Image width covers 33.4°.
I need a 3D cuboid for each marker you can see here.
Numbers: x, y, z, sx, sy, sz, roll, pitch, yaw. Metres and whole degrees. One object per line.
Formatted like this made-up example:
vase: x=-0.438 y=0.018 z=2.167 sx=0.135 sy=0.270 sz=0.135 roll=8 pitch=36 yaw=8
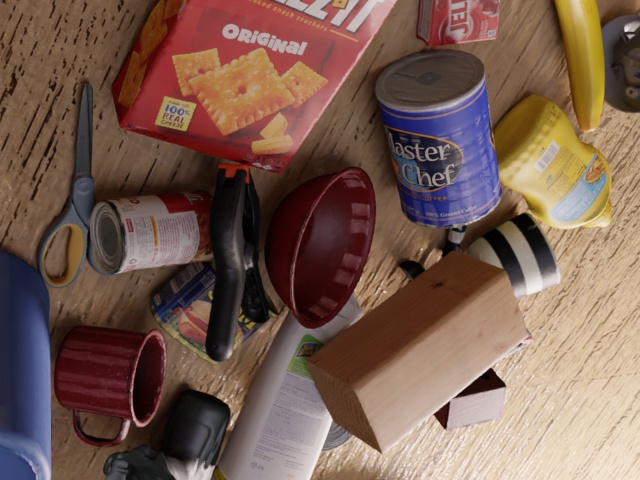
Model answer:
marker: x=0.151 y=-0.028 z=1.136 sx=0.020 sy=0.020 sz=0.121 roll=-2 pitch=120 yaw=-24

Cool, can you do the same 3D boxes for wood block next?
wood block: x=0.101 y=0.110 z=1.090 sx=0.205 sy=0.091 sz=0.090 roll=-35 pitch=120 yaw=-21

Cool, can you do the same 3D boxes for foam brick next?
foam brick: x=0.172 y=0.183 z=1.257 sx=0.078 sy=0.053 sz=0.051 roll=-9 pitch=123 yaw=-21

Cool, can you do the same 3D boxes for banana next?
banana: x=0.254 y=-0.198 z=1.054 sx=0.069 sy=0.037 sz=0.197 roll=-60 pitch=142 yaw=-31

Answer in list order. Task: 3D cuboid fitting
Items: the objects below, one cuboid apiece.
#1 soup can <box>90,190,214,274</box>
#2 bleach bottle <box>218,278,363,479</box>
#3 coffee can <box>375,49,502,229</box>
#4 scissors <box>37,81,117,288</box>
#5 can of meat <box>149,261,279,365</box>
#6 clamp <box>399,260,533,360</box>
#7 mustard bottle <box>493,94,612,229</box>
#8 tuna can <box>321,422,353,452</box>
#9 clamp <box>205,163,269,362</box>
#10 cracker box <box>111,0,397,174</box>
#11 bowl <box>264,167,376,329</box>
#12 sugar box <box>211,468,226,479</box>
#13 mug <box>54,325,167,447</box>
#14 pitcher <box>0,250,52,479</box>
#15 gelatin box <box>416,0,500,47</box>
soup can: x=-0.148 y=-0.008 z=0.965 sx=0.102 sy=0.069 sz=0.068 roll=-8 pitch=123 yaw=-36
bleach bottle: x=-0.014 y=0.145 z=1.119 sx=0.102 sy=0.068 sz=0.251 roll=22 pitch=95 yaw=-26
coffee can: x=0.115 y=-0.097 z=1.023 sx=0.102 sy=0.103 sz=0.140 roll=-23 pitch=127 yaw=-11
scissors: x=-0.198 y=-0.041 z=0.966 sx=0.096 sy=0.016 sz=0.202 roll=11 pitch=115 yaw=-32
can of meat: x=-0.106 y=0.066 z=1.051 sx=0.084 sy=0.057 sz=0.102 roll=-42 pitch=128 yaw=6
clamp: x=0.153 y=0.096 z=1.203 sx=0.209 sy=0.036 sz=0.165 roll=-2 pitch=117 yaw=-25
mustard bottle: x=0.257 y=-0.066 z=1.137 sx=0.191 sy=0.058 sz=0.096 roll=36 pitch=92 yaw=-37
tuna can: x=0.005 y=0.196 z=1.198 sx=0.086 sy=0.034 sz=0.086 roll=-12 pitch=124 yaw=-18
clamp: x=-0.072 y=0.016 z=0.963 sx=0.039 sy=0.120 sz=0.171 roll=5 pitch=97 yaw=9
cracker box: x=-0.055 y=-0.167 z=0.893 sx=0.164 sy=0.072 sz=0.214 roll=16 pitch=126 yaw=-31
bowl: x=-0.007 y=0.001 z=1.030 sx=0.161 sy=0.055 sz=0.162 roll=-41 pitch=141 yaw=-46
sugar box: x=-0.110 y=0.311 z=1.208 sx=0.176 sy=0.048 sz=0.093 roll=-41 pitch=126 yaw=1
mug: x=-0.201 y=0.137 z=1.009 sx=0.081 sy=0.093 sz=0.117 roll=7 pitch=80 yaw=12
pitcher: x=-0.280 y=0.128 z=0.889 sx=0.149 sy=0.243 sz=0.145 roll=11 pitch=118 yaw=-24
gelatin box: x=0.132 y=-0.228 z=0.995 sx=0.073 sy=0.030 sz=0.089 roll=-10 pitch=123 yaw=-20
